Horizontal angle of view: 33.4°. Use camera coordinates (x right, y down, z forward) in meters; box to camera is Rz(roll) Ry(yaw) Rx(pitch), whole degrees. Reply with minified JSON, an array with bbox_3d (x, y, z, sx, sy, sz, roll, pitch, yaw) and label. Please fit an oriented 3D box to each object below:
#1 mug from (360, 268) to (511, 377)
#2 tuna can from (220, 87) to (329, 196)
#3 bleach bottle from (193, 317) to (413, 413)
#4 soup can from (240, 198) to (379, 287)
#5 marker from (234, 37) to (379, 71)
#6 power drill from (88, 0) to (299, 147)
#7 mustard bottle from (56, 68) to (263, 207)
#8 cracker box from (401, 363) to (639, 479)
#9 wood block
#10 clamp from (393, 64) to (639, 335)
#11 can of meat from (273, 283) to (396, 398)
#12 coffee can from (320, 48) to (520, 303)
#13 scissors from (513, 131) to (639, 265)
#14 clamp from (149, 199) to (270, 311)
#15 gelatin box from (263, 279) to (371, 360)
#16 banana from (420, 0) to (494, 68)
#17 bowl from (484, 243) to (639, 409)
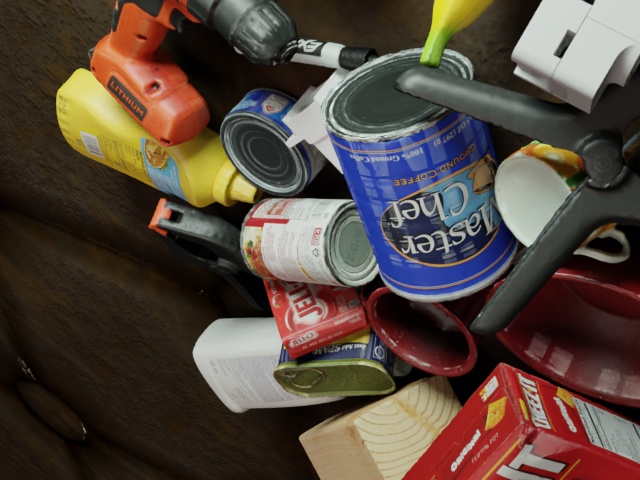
[{"bbox_3d":[0.086,0.042,0.823,0.117,0.081,0.093,8,136,39],"label":"mug"},{"bbox_3d":[-0.036,-0.076,0.845,0.086,0.033,0.086,26,145,20],"label":"tuna can"},{"bbox_3d":[-0.010,0.121,1.030,0.251,0.068,0.102,-6,127,45],"label":"bleach bottle"},{"bbox_3d":[-0.006,0.001,0.843,0.102,0.068,0.068,3,133,47],"label":"soup can"},{"bbox_3d":[-0.010,-0.135,0.763,0.121,0.020,0.020,15,140,32],"label":"marker"},{"bbox_3d":[-0.101,-0.152,0.780,0.184,0.057,0.188,47,146,12],"label":"power drill"},{"bbox_3d":[-0.132,-0.076,0.915,0.192,0.058,0.096,26,153,20],"label":"mustard bottle"},{"bbox_3d":[0.180,0.204,0.803,0.213,0.072,0.164,24,117,-21],"label":"cracker box"},{"bbox_3d":[0.060,0.188,0.954,0.091,0.090,0.206,62,161,6],"label":"wood block"},{"bbox_3d":[0.158,-0.035,0.610,0.210,0.036,0.164,-9,101,14],"label":"clamp"},{"bbox_3d":[0.017,0.084,0.914,0.102,0.084,0.057,-6,145,24],"label":"can of meat"},{"bbox_3d":[0.070,-0.043,0.719,0.103,0.102,0.140,10,137,37],"label":"coffee can"},{"bbox_3d":[0.206,-0.007,0.709,0.096,0.016,0.202,36,147,6],"label":"scissors"},{"bbox_3d":[-0.082,0.018,0.967,0.171,0.039,0.120,29,148,-18],"label":"clamp"},{"bbox_3d":[-0.004,0.047,0.888,0.089,0.073,0.030,-109,-5,-46],"label":"gelatin box"},{"bbox_3d":[0.113,-0.167,0.566,0.037,0.069,0.198,11,151,-21],"label":"banana"},{"bbox_3d":[0.198,0.051,0.735,0.162,0.055,0.162,22,152,12],"label":"bowl"}]
